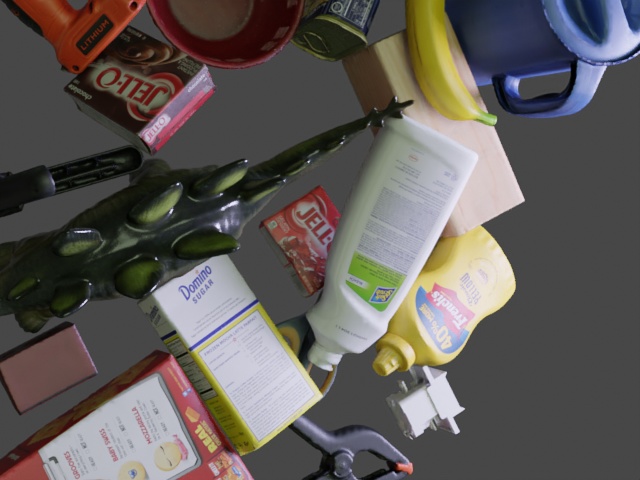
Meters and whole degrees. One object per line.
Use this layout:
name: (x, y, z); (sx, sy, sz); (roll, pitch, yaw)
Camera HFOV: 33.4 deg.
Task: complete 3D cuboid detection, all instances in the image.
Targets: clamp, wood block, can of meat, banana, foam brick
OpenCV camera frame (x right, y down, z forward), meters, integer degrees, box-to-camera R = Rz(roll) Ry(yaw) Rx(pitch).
clamp: (0.011, 0.215, 1.074); (0.171, 0.039, 0.120); (-2, 94, -25)
wood block: (0.114, -0.114, 1.090); (0.090, 0.091, 0.206); (-27, 100, -19)
can of meat: (0.020, -0.231, 1.048); (0.057, 0.102, 0.084); (25, 78, -20)
clamp: (-0.269, -0.037, 0.894); (0.210, 0.164, 0.036); (-14, 95, 13)
banana: (0.113, -0.197, 1.023); (0.069, 0.037, 0.198); (-19, 98, -35)
foam brick: (-0.249, 0.114, 0.960); (0.078, 0.053, 0.051); (-28, 100, -21)

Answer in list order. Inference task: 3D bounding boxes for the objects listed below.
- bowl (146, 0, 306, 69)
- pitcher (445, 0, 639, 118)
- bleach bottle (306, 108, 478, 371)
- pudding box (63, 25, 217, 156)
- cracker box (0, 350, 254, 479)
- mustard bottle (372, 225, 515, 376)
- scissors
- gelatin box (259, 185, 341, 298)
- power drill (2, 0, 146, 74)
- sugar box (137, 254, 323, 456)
bowl: (-0.097, -0.240, 1.024); (0.161, 0.055, 0.162); (0, 89, -22)
pitcher: (0.205, -0.209, 1.045); (0.149, 0.243, 0.145); (-41, 104, -17)
bleach bottle: (0.050, 0.007, 1.018); (0.102, 0.068, 0.251); (26, 99, -10)
pudding box: (-0.163, -0.137, 0.969); (0.090, 0.114, 0.039); (-48, 144, -17)
cracker box: (-0.186, 0.228, 0.975); (0.213, 0.072, 0.164); (-35, 101, -18)
mustard bottle: (0.117, 0.071, 1.085); (0.191, 0.058, 0.096); (-42, 110, -31)
scissors: (-0.011, 0.062, 1.078); (0.096, 0.016, 0.202); (11, 82, -19)
gelatin box: (-0.007, 0.001, 1.064); (0.073, 0.030, 0.089); (-33, 91, -18)
power drill: (-0.241, -0.249, 0.921); (0.187, 0.057, 0.185); (39, 121, -19)
sugar box: (-0.084, 0.105, 1.009); (0.093, 0.048, 0.176); (-35, 90, -35)
